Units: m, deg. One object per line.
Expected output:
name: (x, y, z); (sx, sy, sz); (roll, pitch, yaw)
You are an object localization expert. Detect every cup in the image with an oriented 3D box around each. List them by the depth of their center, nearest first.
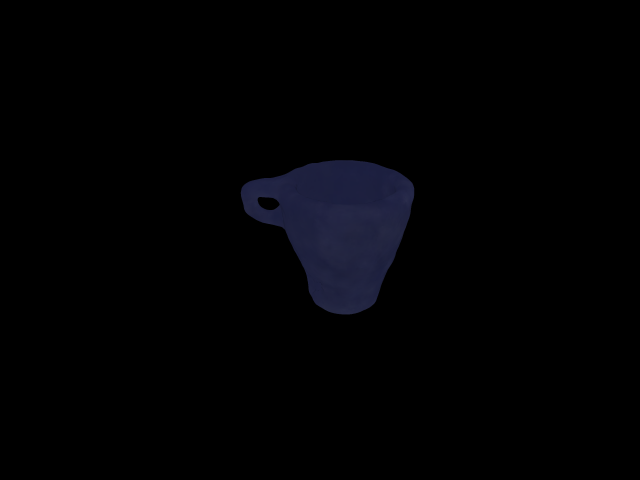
cup: (0.004, 0.001, 0.400); (0.117, 0.095, 0.092); (4, 28, 7)
